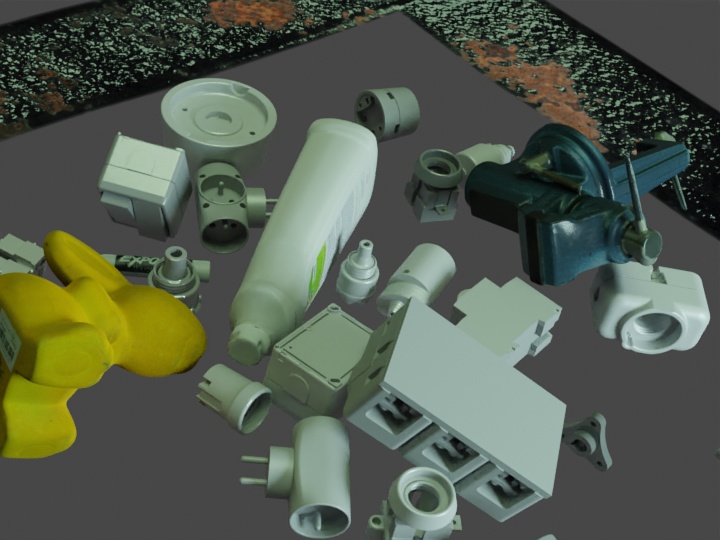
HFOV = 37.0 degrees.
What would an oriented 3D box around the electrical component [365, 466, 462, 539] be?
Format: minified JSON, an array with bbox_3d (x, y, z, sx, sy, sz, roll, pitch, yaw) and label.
[{"bbox_3d":[0.041,0.171,0.757,0.066,0.055,0.048,5,43,-9],"label":"electrical component"}]

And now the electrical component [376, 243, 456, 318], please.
[{"bbox_3d":[0.047,0.016,0.932,0.043,0.043,0.081,27,44,15],"label":"electrical component"}]

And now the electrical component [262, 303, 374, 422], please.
[{"bbox_3d":[-0.024,0.077,0.843,0.062,0.061,0.096,32,38,19],"label":"electrical component"}]

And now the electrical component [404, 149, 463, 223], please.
[{"bbox_3d":[0.072,-0.082,1.033,0.048,0.055,0.066,-6,46,-20],"label":"electrical component"}]

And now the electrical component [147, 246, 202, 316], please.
[{"bbox_3d":[-0.152,0.009,0.876,0.048,0.062,0.048,7,43,-7],"label":"electrical component"}]

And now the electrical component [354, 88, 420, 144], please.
[{"bbox_3d":[0.029,-0.160,1.108,0.047,0.055,0.055,-15,49,-32],"label":"electrical component"}]

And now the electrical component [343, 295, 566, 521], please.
[{"bbox_3d":[0.069,0.104,0.789,0.150,0.062,0.089,35,42,-12],"label":"electrical component"}]

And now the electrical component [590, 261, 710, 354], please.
[{"bbox_3d":[0.258,0.034,0.958,0.095,0.053,0.059,10,43,-4],"label":"electrical component"}]

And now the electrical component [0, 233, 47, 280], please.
[{"bbox_3d":[-0.289,-0.003,0.867,0.055,0.048,0.066,27,44,3],"label":"electrical component"}]

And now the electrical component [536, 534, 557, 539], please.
[{"bbox_3d":[0.126,0.216,0.733,0.055,0.055,0.047,-21,56,-32],"label":"electrical component"}]

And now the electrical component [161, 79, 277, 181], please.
[{"bbox_3d":[-0.136,-0.127,1.025,0.108,0.060,0.108,7,43,-7],"label":"electrical component"}]

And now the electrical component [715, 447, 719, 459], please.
[{"bbox_3d":[0.310,0.160,0.846,0.043,0.043,0.062,-25,53,-34],"label":"electrical component"}]

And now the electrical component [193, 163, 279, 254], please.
[{"bbox_3d":[-0.108,-0.056,0.969,0.079,0.044,0.077,0,44,-14],"label":"electrical component"}]

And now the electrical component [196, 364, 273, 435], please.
[{"bbox_3d":[-0.096,0.097,0.814,0.046,0.040,0.040,28,44,24],"label":"electrical component"}]

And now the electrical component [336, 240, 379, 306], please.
[{"bbox_3d":[0.000,0.000,0.924,0.035,0.061,0.035,7,43,-7],"label":"electrical component"}]

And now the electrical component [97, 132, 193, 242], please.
[{"bbox_3d":[-0.186,-0.066,0.935,0.062,0.096,0.061,15,71,2],"label":"electrical component"}]

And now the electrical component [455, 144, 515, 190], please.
[{"bbox_3d":[0.127,-0.108,1.086,0.078,0.040,0.040,-27,56,-35],"label":"electrical component"}]

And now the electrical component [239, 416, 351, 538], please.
[{"bbox_3d":[-0.047,0.146,0.771,0.079,0.043,0.077,6,43,-7],"label":"electrical component"}]
